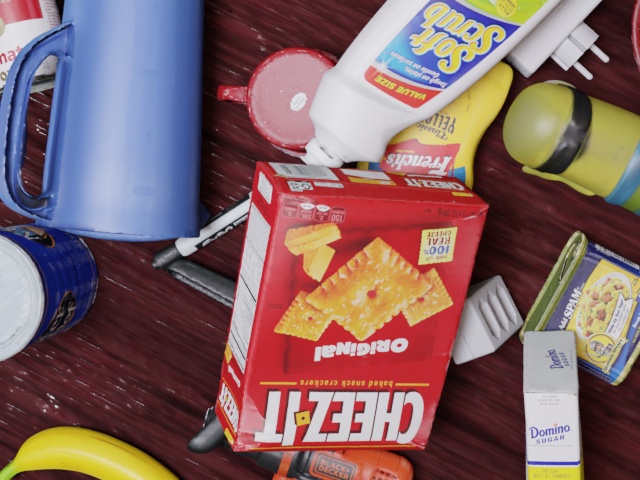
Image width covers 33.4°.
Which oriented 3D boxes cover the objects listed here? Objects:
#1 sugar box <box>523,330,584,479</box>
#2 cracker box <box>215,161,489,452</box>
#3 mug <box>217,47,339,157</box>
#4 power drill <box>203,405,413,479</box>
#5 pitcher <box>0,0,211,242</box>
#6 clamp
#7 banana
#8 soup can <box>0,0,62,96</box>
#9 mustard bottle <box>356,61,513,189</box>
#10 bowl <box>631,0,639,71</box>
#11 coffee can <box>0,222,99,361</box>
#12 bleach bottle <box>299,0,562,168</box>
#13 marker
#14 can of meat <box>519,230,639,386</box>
[{"bbox_3d":[0.184,0.169,0.837,0.048,0.093,0.176,0,115,11],"label":"sugar box"},{"bbox_3d":[0.020,0.055,0.807,0.164,0.072,0.214,4,112,-19],"label":"cracker box"},{"bbox_3d":[-0.026,-0.115,0.872,0.117,0.081,0.093,9,95,5],"label":"mug"},{"bbox_3d":[-0.032,0.244,0.912,0.184,0.057,0.188,18,96,4],"label":"power drill"},{"bbox_3d":[-0.163,-0.121,0.860,0.145,0.149,0.243,4,91,8],"label":"pitcher"},{"bbox_3d":[-0.028,0.075,0.898,0.210,0.036,0.164,-15,75,-5],"label":"clamp"},{"bbox_3d":[-0.182,0.208,0.939,0.198,0.037,0.070,17,110,6],"label":"banana"},{"bbox_3d":[-0.252,-0.179,0.900,0.068,0.068,0.102,-13,93,7],"label":"soup can"},{"bbox_3d":[0.082,-0.066,0.876,0.096,0.058,0.192,20,97,2],"label":"mustard bottle"},{"bbox_3d":[0.324,-0.165,0.843,0.162,0.055,0.162,0,94,6],"label":"bowl"},{"bbox_3d":[-0.253,0.039,0.879,0.103,0.140,0.103,0,94,6],"label":"coffee can"},{"bbox_3d":[0.084,-0.142,0.803,0.102,0.068,0.251,40,95,-22],"label":"bleach bottle"},{"bbox_3d":[-0.094,-0.009,0.919,0.121,0.020,0.020,-31,90,8],"label":"marker"},{"bbox_3d":[0.225,0.057,0.870,0.084,0.057,0.102,27,97,1],"label":"can of meat"}]
